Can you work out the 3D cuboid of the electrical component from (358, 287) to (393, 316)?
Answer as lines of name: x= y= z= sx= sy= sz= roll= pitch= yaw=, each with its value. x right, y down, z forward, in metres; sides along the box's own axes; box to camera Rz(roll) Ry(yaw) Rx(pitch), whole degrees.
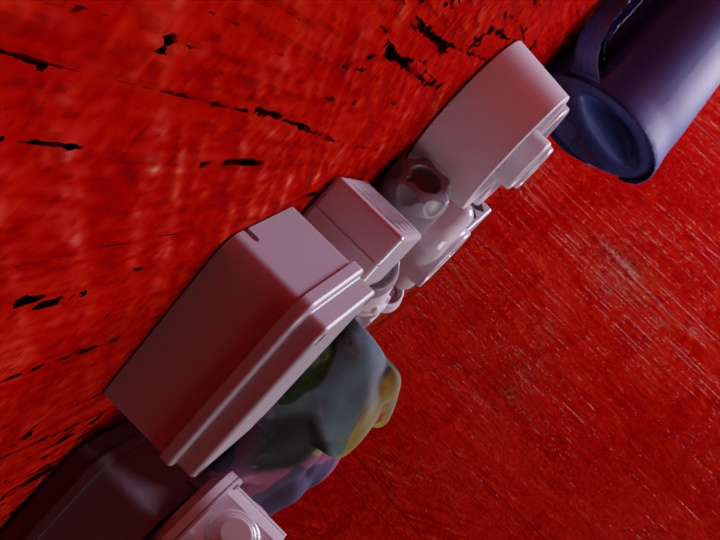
electrical component: x=0.008 y=0.005 z=0.884 sx=0.048 sy=0.048 sz=0.062 roll=-42 pitch=167 yaw=-38

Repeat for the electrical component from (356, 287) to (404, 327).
electrical component: x=0.014 y=0.027 z=1.106 sx=0.066 sy=0.048 sz=0.055 roll=-42 pitch=-178 yaw=-34

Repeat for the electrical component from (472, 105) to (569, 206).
electrical component: x=0.109 y=-0.095 z=0.802 sx=0.108 sy=0.060 sz=0.108 roll=-45 pitch=175 yaw=-5

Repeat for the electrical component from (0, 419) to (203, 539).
electrical component: x=-0.151 y=0.143 z=0.590 sx=0.113 sy=0.057 sz=0.078 roll=-47 pitch=175 yaw=13

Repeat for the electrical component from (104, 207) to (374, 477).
electrical component: x=-0.055 y=0.034 z=0.503 sx=0.113 sy=0.057 sz=0.078 roll=-48 pitch=175 yaw=25

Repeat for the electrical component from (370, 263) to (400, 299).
electrical component: x=0.000 y=0.000 z=0.766 sx=0.066 sy=0.048 sz=0.055 roll=-44 pitch=-178 yaw=-20

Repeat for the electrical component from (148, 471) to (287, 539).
electrical component: x=-0.083 y=0.151 z=0.578 sx=0.080 sy=0.051 sz=0.080 roll=-45 pitch=175 yaw=-5

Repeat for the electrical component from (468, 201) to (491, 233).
electrical component: x=0.079 y=-0.040 z=1.092 sx=0.083 sy=0.047 sz=0.075 roll=-39 pitch=173 yaw=-49

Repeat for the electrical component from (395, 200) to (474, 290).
electrical component: x=0.043 y=-0.028 z=0.812 sx=0.054 sy=0.059 sz=0.095 roll=-43 pitch=175 yaw=-27

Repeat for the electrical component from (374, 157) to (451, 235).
electrical component: x=0.025 y=-0.038 z=0.669 sx=0.043 sy=0.043 sz=0.062 roll=-41 pitch=175 yaw=-44

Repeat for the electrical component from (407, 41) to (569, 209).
electrical component: x=0.088 y=-0.087 z=0.694 sx=0.108 sy=0.060 sz=0.108 roll=-45 pitch=175 yaw=-5

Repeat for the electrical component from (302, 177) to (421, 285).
electrical component: x=-0.013 y=-0.007 z=0.583 sx=0.075 sy=0.047 sz=0.083 roll=-46 pitch=175 yaw=9
